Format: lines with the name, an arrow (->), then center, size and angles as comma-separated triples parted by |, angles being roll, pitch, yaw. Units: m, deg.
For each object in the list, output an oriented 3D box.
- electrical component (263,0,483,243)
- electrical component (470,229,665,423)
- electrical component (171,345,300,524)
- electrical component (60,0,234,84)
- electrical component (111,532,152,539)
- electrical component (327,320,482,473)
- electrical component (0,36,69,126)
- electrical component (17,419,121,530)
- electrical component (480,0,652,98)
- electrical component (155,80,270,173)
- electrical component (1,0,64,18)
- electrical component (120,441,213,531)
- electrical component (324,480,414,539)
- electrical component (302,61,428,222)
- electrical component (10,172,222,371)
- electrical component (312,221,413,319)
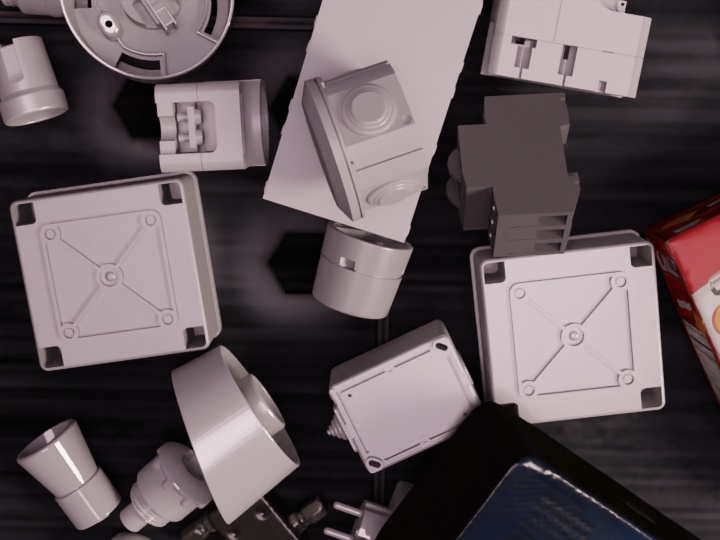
electrical component -> 0.007, -0.104, 0.651 | 0.089, 0.061, 0.150 | 17, 99, -3
electrical component -> 0.130, 0.036, 0.677 | 0.109, 0.056, 0.108 | -7, 99, 1
electrical component -> -0.083, 0.099, 0.668 | 0.064, 0.099, 0.099 | -34, 98, -1
electrical component -> -0.124, -0.161, 0.638 | 0.099, 0.064, 0.099 | 0, 90, -7
electrical component -> -0.158, 0.209, 0.713 | 0.048, 0.048, 0.062 | 36, 105, -6
electrical component -> 0.023, 0.080, 0.682 | 0.096, 0.061, 0.061 | -25, 98, 4
electrical component -> -0.206, -0.116, 0.662 | 0.040, 0.040, 0.046 | -17, 93, 3
electrical component -> -0.187, 0.136, 0.702 | 0.044, 0.044, 0.065 | -31, 103, 5
electrical component -> 0.124, -0.139, 0.651 | 0.089, 0.050, 0.055 | 9, 100, -1
electrical component -> -0.084, -0.087, 0.640 | 0.056, 0.089, 0.050 | -2, 100, 1
electrical component -> -0.203, -0.173, 0.654 | 0.061, 0.035, 0.035 | 4, 99, 1
electrical component -> -0.130, 0.146, 0.702 | 0.062, 0.048, 0.048 | -41, 97, 14
electrical component -> 0.016, 0.174, 0.704 | 0.077, 0.047, 0.065 | 20, 99, -3
electrical component -> 0.002, -0.071, 0.584 | 0.051, 0.080, 0.080 | -19, 99, -2
electrical component -> -0.150, 0.000, 0.671 | 0.109, 0.056, 0.108 | -8, 99, 1
electrical component -> 0.000, 0.000, 0.673 | 0.055, 0.055, 0.047 | 16, 103, -3
